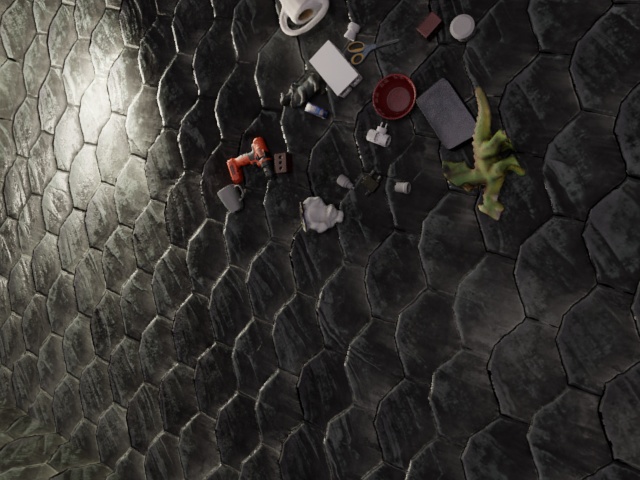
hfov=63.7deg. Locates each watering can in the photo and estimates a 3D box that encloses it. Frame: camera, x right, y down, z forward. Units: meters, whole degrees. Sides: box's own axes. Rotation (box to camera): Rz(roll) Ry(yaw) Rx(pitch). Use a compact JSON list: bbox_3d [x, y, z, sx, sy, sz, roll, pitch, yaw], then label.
[{"bbox_3d":[-0.032,-0.934,1.943,0.344,0.104,0.227,-37,74,22],"label":"watering can"}]

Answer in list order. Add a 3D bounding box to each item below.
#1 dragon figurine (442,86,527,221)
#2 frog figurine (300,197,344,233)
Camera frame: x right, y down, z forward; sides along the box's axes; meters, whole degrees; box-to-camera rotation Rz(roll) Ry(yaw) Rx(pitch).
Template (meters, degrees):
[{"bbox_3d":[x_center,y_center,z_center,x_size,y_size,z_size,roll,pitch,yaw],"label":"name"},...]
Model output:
[{"bbox_3d":[0.505,-0.257,1.653,0.240,0.124,0.409,-26,94,29],"label":"dragon figurine"},{"bbox_3d":[0.006,-0.098,1.945,0.160,0.121,0.139,-9,77,-9],"label":"frog figurine"}]
